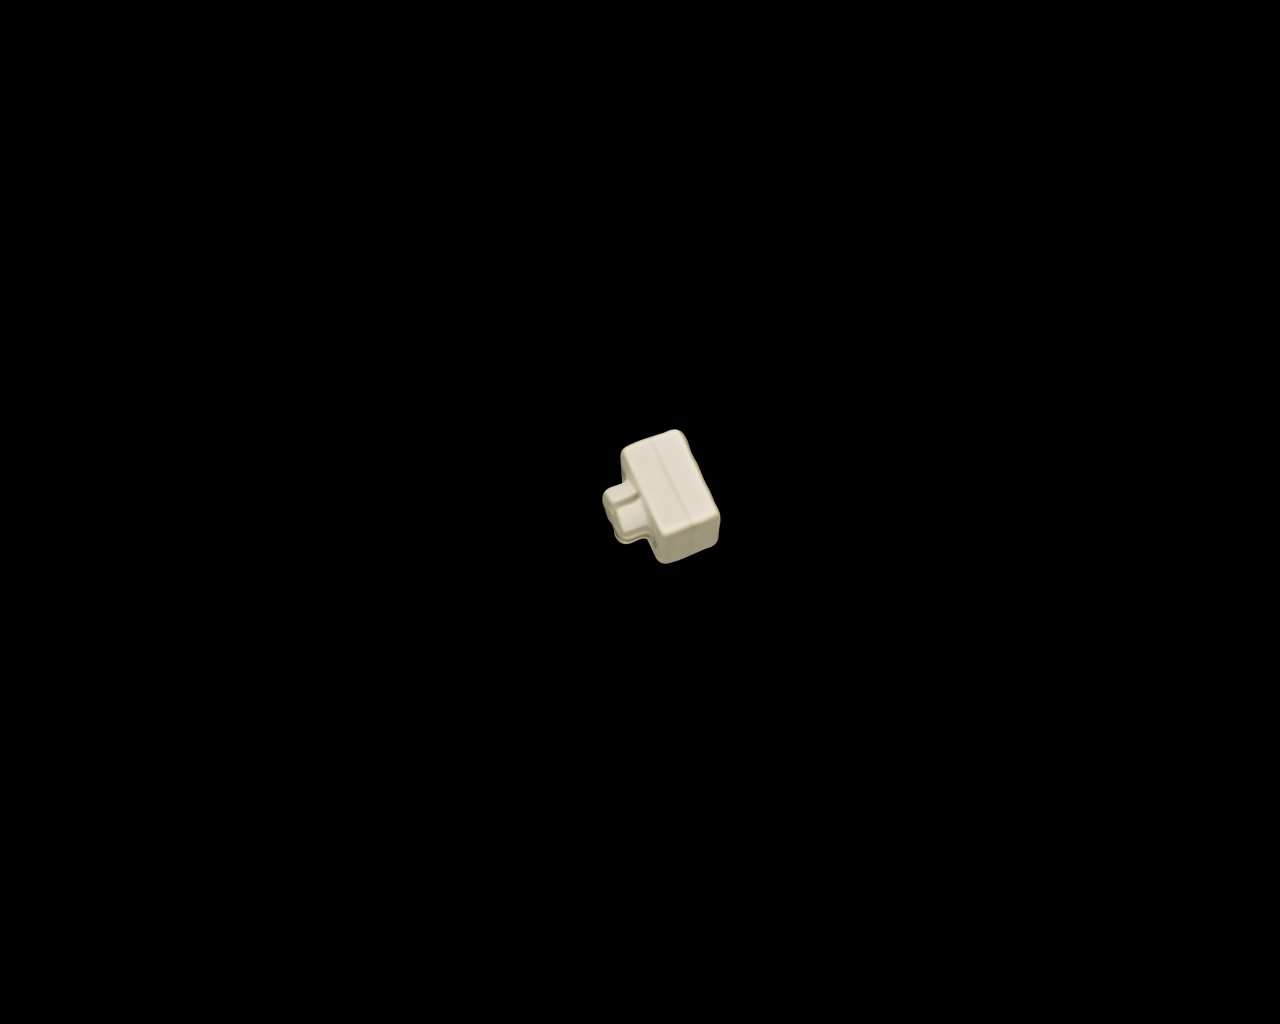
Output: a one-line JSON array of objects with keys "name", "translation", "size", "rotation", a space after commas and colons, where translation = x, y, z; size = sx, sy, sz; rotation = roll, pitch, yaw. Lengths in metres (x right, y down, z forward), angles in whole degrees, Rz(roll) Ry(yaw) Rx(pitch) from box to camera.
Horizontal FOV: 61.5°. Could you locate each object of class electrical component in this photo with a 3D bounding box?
[{"name": "electrical component", "translation": [0.001, -0.003, 0.650], "size": [0.077, 0.066, 0.047], "rotation": [-20, -24, -9]}]
